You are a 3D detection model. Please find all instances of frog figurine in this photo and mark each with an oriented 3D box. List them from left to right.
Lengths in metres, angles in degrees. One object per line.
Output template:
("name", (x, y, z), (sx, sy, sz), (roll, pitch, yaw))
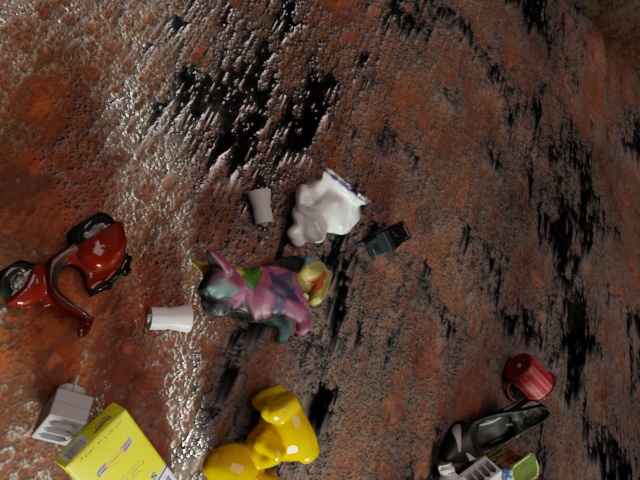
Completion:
("frog figurine", (0.003, -0.051, 1.013), (0.136, 0.159, 0.124), (37, 3, -31))
